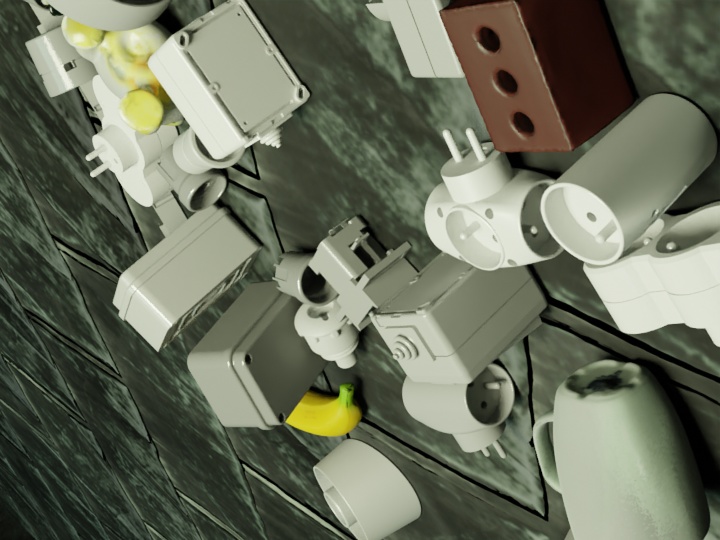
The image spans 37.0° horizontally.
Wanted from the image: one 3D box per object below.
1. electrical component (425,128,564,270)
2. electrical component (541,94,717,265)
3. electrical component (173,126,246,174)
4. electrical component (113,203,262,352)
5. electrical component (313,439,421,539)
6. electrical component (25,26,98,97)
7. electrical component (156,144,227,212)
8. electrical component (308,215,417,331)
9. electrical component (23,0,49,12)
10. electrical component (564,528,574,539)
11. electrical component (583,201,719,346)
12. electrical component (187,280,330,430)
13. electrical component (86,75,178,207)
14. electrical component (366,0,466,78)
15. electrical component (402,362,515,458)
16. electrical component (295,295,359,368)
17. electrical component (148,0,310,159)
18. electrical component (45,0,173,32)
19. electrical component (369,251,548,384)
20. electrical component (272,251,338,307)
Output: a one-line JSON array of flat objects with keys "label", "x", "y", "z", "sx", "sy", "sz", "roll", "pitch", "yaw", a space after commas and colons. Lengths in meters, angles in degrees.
[{"label": "electrical component", "x": 0.069, "y": -0.044, "z": 0.596, "sx": 0.077, "sy": 0.044, "sz": 0.079, "roll": 6, "pitch": 130, "yaw": 53}, {"label": "electrical component", "x": 0.119, "y": -0.034, "z": 0.502, "sx": 0.043, "sy": 0.077, "sz": 0.079, "roll": 44, "pitch": 153, "yaw": 11}, {"label": "electrical component", "x": -0.117, "y": -0.094, "z": 0.811, "sx": 0.044, "sy": 0.044, "sz": 0.065, "roll": 56, "pitch": 157, "yaw": -11}, {"label": "electrical component", "x": -0.145, "y": 0.004, "z": 0.895, "sx": 0.057, "sy": 0.113, "sz": 0.078, "roll": 45, "pitch": 152, "yaw": 3}, {"label": "electrical component", "x": 0.003, "y": 0.208, "z": 1.012, "sx": 0.099, "sy": 0.064, "sz": 0.099, "roll": 51, "pitch": 163, "yaw": 22}, {"label": "electrical component", "x": -0.238, "y": -0.174, "z": 0.873, "sx": 0.055, "sy": 0.055, "sz": 0.047, "roll": 3, "pitch": 123, "yaw": 54}, {"label": "electrical component", "x": -0.136, "y": -0.076, "z": 0.863, "sx": 0.046, "sy": 0.040, "sz": 0.040, "roll": 45, "pitch": 153, "yaw": 20}, {"label": "electrical component", "x": 0.000, "y": 0.000, "z": 0.756, "sx": 0.063, "sy": 0.042, "sz": 0.081, "roll": 49, "pitch": 152, "yaw": 9}, {"label": "electrical component", "x": -0.263, "y": -0.247, "z": 0.828, "sx": 0.077, "sy": 0.044, "sz": 0.079, "roll": 30, "pitch": 146, "yaw": 33}, {"label": "electrical component", "x": 0.157, "y": 0.222, "z": 0.788, "sx": 0.045, "sy": 0.055, "sz": 0.045, "roll": 35, "pitch": 149, "yaw": 25}, {"label": "electrical component", "x": 0.174, "y": 0.011, "z": 0.503, "sx": 0.073, "sy": 0.052, "sz": 0.138, "roll": 56, "pitch": 152, "yaw": -12}, {"label": "electrical component", "x": -0.074, "y": 0.065, "z": 0.862, "sx": 0.057, "sy": 0.113, "sz": 0.078, "roll": -6, "pitch": 122, "yaw": 36}, {"label": "electrical component", "x": -0.191, "y": -0.102, "z": 0.870, "sx": 0.052, "sy": 0.074, "sz": 0.138, "roll": 36, "pitch": 150, "yaw": 24}, {"label": "electrical component", "x": 0.026, "y": -0.143, "z": 0.533, "sx": 0.076, "sy": 0.047, "sz": 0.083, "roll": 12, "pitch": 135, "yaw": 49}, {"label": "electrical component", "x": 0.078, "y": 0.102, "z": 0.766, "sx": 0.079, "sy": 0.043, "sz": 0.077, "roll": 57, "pitch": 152, "yaw": -14}, {"label": "electrical component", "x": -0.020, "y": 0.051, "z": 0.847, "sx": 0.048, "sy": 0.048, "sz": 0.062, "roll": 21, "pitch": 147, "yaw": 43}, {"label": "electrical component", "x": -0.085, "y": -0.119, "z": 0.709, "sx": 0.096, "sy": 0.062, "sz": 0.061, "roll": 55, "pitch": 152, "yaw": -11}, {"label": "electrical component", "x": -0.158, "y": -0.201, "z": 0.679, "sx": 0.064, "sy": 0.099, "sz": 0.099, "roll": -15, "pitch": 112, "yaw": 53}, {"label": "electrical component", "x": 0.058, "y": 0.031, "z": 0.650, "sx": 0.061, "sy": 0.096, "sz": 0.062, "roll": 57, "pitch": 152, "yaw": -15}, {"label": "electrical component", "x": -0.042, "y": 0.005, "z": 0.826, "sx": 0.046, "sy": 0.040, "sz": 0.040, "roll": 14, "pitch": 137, "yaw": 55}]
